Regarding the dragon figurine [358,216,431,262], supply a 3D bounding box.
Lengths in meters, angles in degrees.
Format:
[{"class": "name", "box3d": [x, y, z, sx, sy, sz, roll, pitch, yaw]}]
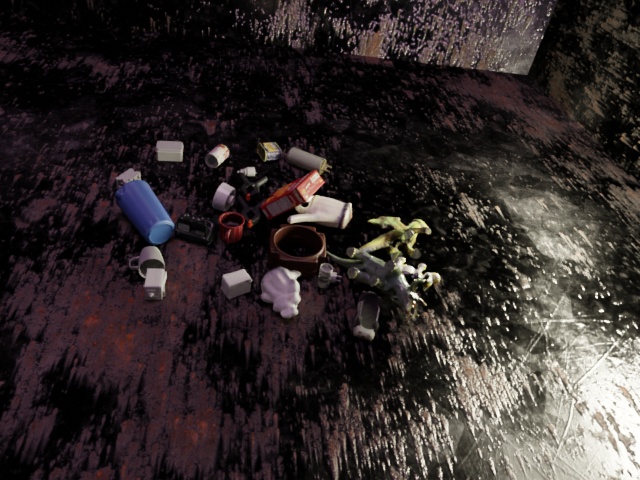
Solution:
[{"class": "dragon figurine", "box3d": [0.269, -0.023, 2.000, 0.411, 0.120, 0.246, -5, 24, -22]}]

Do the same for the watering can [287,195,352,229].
[{"class": "watering can", "box3d": [0.006, -0.100, 1.978, 0.224, 0.102, 0.353, 15, 23, 7]}]

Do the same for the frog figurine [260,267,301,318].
[{"class": "frog figurine", "box3d": [-0.126, 0.171, 1.629, 0.137, 0.120, 0.163, -16, 44, 18]}]
